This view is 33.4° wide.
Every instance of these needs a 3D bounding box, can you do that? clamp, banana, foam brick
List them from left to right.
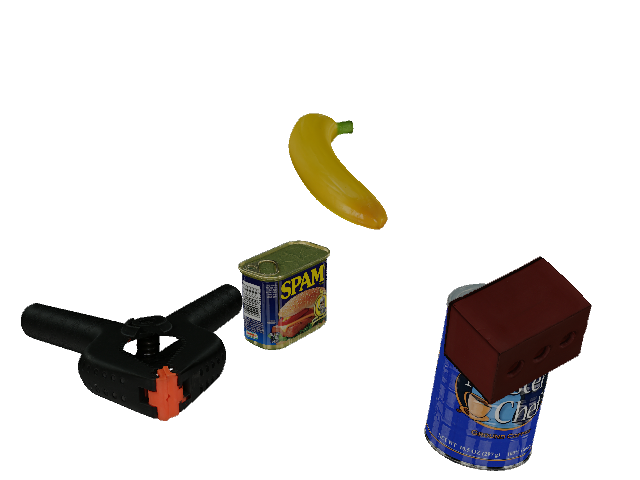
[{"bbox_3d":[-0.109,0.069,0.728,0.164,0.036,0.210,-8,14,-21],"label":"clamp"},{"bbox_3d":[0.009,-0.069,0.927,0.069,0.037,0.198,-1,32,-7],"label":"banana"},{"bbox_3d":[0.125,0.057,0.682,0.078,0.053,0.051,-25,48,-22],"label":"foam brick"}]

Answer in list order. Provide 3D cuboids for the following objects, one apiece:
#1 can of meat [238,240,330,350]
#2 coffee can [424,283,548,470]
[{"bbox_3d":[-0.036,0.057,1.114,0.058,0.084,0.101,17,27,36],"label":"can of meat"},{"bbox_3d":[0.157,0.124,0.982,0.103,0.140,0.103,6,22,-3],"label":"coffee can"}]
